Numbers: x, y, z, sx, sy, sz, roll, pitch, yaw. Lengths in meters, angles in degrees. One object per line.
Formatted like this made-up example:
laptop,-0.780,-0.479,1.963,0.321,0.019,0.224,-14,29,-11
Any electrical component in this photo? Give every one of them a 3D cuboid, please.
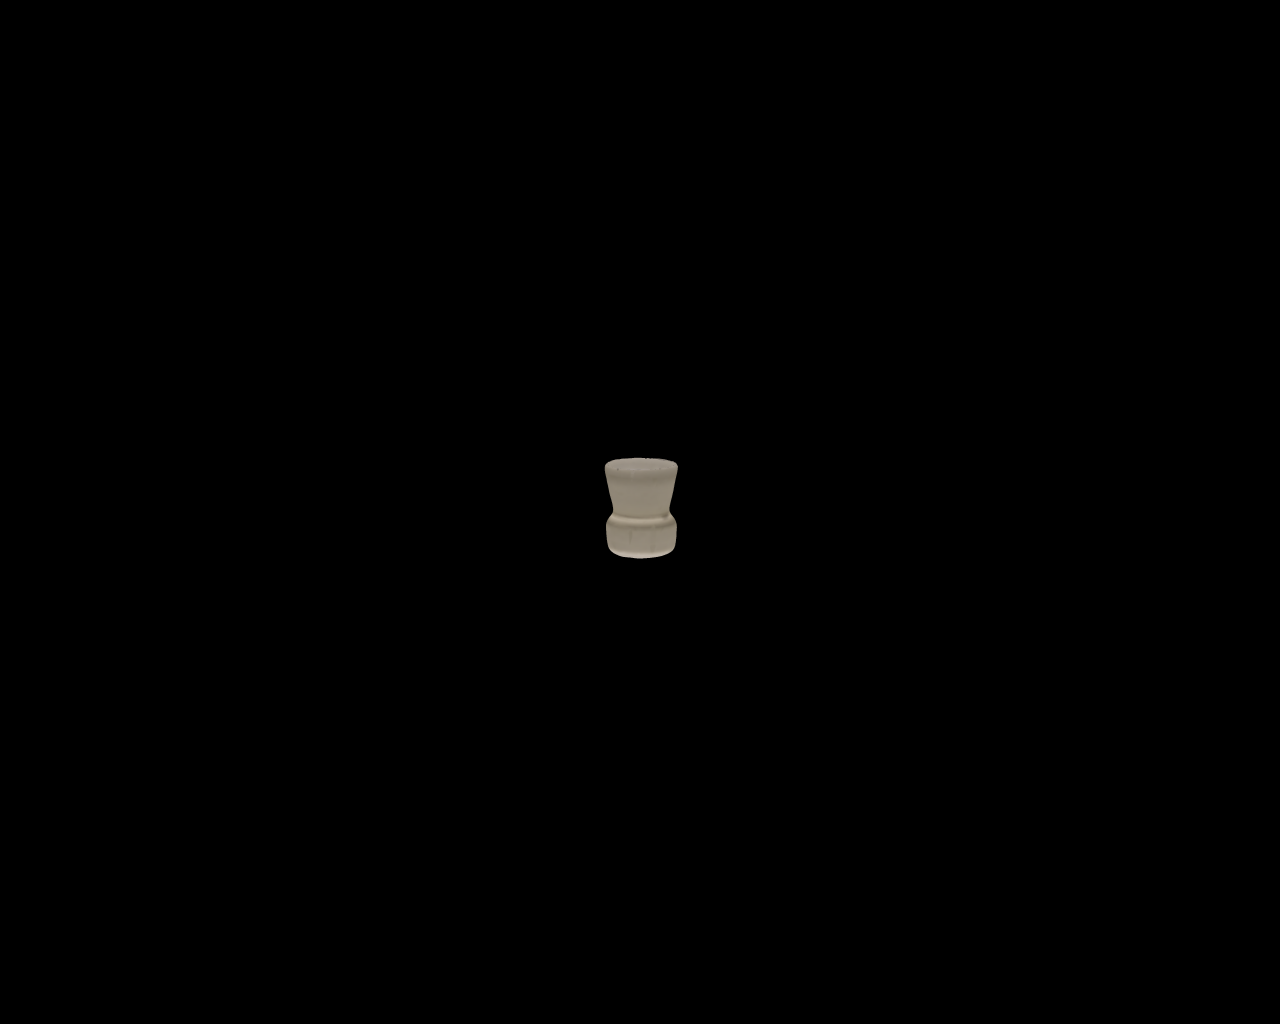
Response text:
electrical component,0.001,-0.003,0.650,0.045,0.055,0.045,0,12,0
